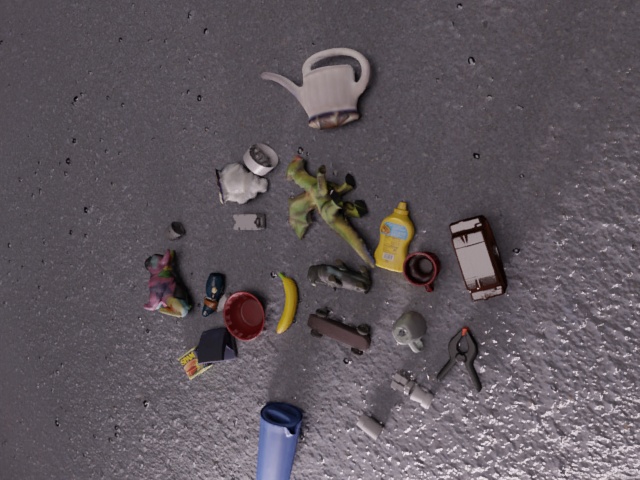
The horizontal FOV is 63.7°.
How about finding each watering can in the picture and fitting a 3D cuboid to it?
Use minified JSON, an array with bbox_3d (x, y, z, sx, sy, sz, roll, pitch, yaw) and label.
[{"bbox_3d":[-0.011,-0.434,1.514,0.346,0.104,0.224,-6,91,26],"label":"watering can"}]

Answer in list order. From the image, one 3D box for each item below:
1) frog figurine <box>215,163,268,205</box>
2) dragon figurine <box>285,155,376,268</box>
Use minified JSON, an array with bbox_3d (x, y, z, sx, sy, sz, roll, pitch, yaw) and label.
[{"bbox_3d":[-0.250,-0.185,1.662,0.160,0.121,0.139,-10,79,-10],"label":"frog figurine"},{"bbox_3d":[0.005,-0.078,1.546,0.240,0.123,0.413,-27,79,42],"label":"dragon figurine"}]
